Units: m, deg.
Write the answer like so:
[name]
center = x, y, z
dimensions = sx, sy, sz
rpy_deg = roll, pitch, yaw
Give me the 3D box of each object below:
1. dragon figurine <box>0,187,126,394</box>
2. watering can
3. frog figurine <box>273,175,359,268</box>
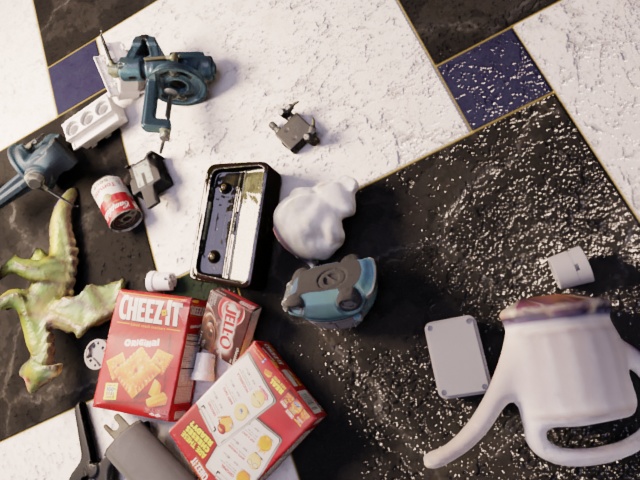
[dragon figurine]
center = -0.503, 0.093, 1.034
dimensions = 0.243, 0.120, 0.417
rpy_deg = 18, 68, 4
[watering can]
center = 0.299, 0.190, 0.701
dimensions = 0.348, 0.102, 0.227
rpy_deg = -5, 73, -5
[frog figurine]
center = 0.003, -0.044, 0.880
dimensions = 0.158, 0.121, 0.140
rpy_deg = -45, 48, 16
